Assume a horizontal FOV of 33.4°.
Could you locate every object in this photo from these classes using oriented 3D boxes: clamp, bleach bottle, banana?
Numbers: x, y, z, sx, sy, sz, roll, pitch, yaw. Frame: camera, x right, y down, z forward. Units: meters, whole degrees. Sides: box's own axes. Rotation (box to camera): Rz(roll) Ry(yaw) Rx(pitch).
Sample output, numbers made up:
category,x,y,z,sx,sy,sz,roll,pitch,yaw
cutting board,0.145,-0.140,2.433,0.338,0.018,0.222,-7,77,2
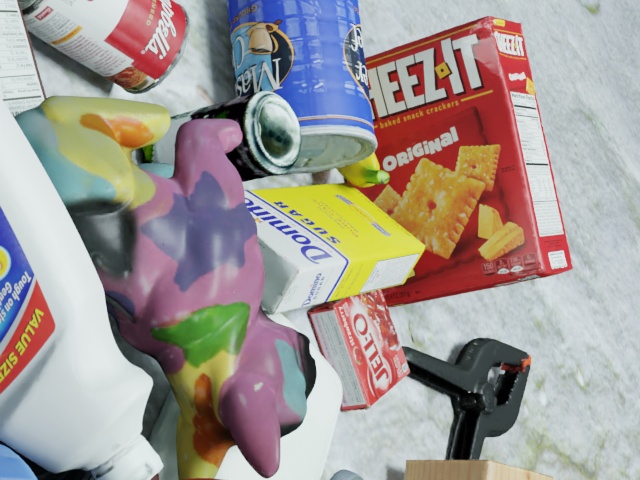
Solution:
category,x,y,z,sx,sy,sz,roll,pitch,yaw
clamp,0.141,0.158,0.984,0.209,0.036,0.164,-14,91,-51
bleach bottle,-0.153,0.012,0.516,0.251,0.102,0.068,55,7,-1
banana,0.017,-0.120,0.883,0.037,0.070,0.198,-3,66,-34

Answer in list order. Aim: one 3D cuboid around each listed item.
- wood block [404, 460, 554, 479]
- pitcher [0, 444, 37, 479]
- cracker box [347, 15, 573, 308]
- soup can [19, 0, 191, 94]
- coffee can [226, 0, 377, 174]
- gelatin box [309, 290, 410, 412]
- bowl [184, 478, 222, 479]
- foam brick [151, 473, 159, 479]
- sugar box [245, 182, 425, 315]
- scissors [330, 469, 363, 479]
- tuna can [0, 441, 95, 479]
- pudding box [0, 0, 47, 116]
category,x,y,z,sx,sy,sz,roll,pitch,yaw
wood block,0.118,0.283,0.836,0.090,0.091,0.206,23,66,-40
pitcher,-0.230,0.139,0.411,0.242,0.149,0.145,17,50,-54
cracker box,0.105,-0.061,0.899,0.072,0.164,0.214,-5,83,-57
soup can,-0.141,-0.145,0.671,0.102,0.069,0.068,31,55,-45
coffee can,-0.016,-0.131,0.809,0.102,0.103,0.140,9,71,-53
gelatin box,0.034,0.084,0.865,0.073,0.030,0.089,-29,102,-54
bowl,-0.084,0.171,0.504,0.055,0.162,0.161,31,38,12
foam brick,-0.124,0.164,0.601,0.052,0.051,0.078,8,72,-54
sugar box,-0.005,0.001,0.790,0.093,0.048,0.175,40,23,24
scissors,0.032,0.200,0.779,0.201,0.016,0.096,-6,113,-64
tuna can,-0.146,0.111,0.556,0.034,0.086,0.086,93,1,-66
pudding box,-0.207,-0.111,0.593,0.089,0.039,0.113,-18,95,-55
